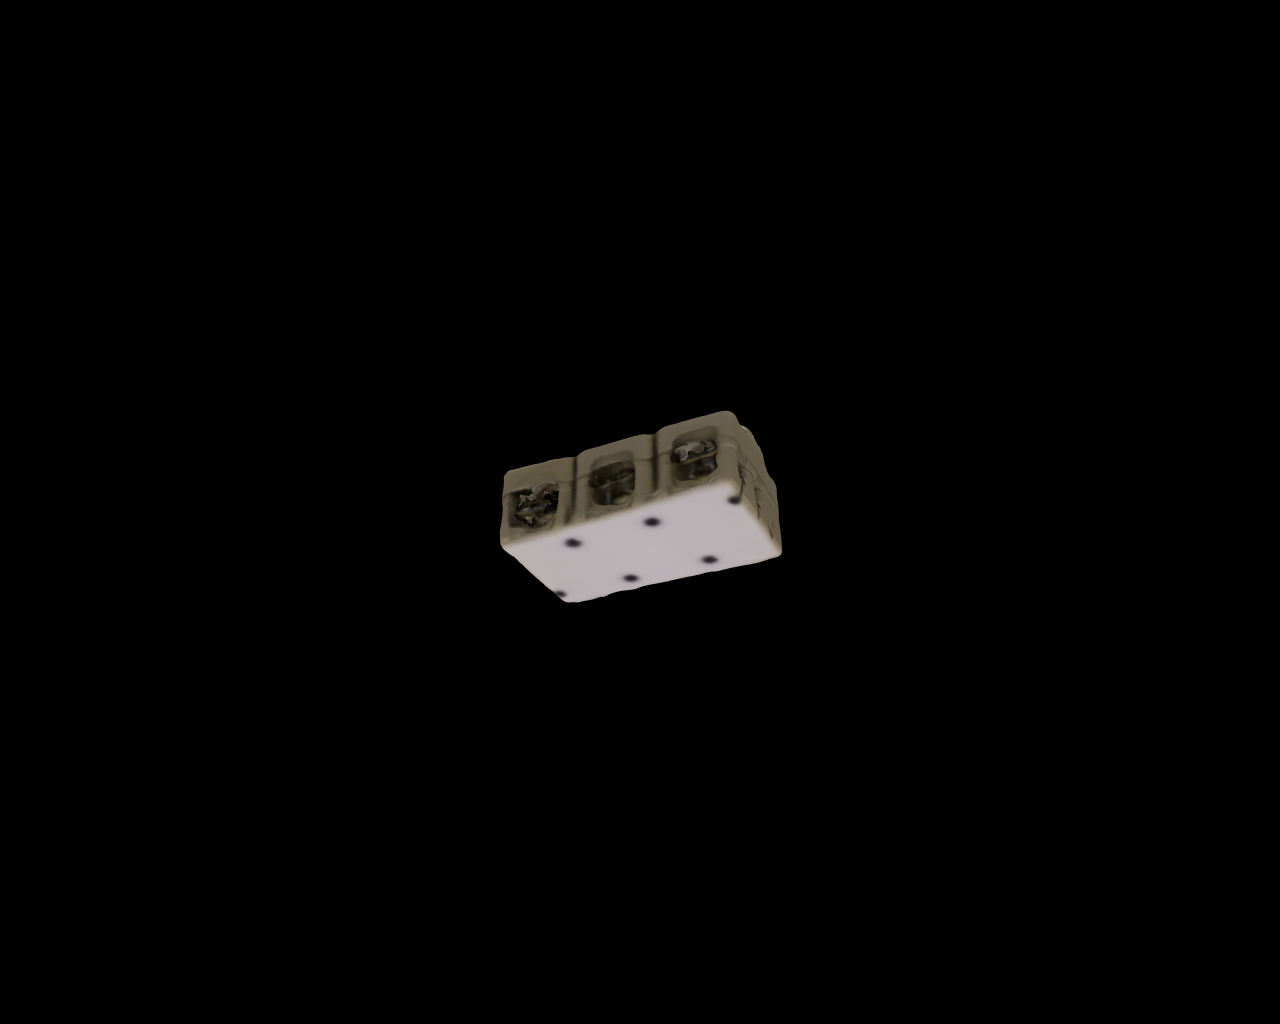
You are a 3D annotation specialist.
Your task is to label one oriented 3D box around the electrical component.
[{"bbox_3d":[0.001,-0.003,0.650,0.150,0.062,0.089,-14,-36,20],"label":"electrical component"}]
